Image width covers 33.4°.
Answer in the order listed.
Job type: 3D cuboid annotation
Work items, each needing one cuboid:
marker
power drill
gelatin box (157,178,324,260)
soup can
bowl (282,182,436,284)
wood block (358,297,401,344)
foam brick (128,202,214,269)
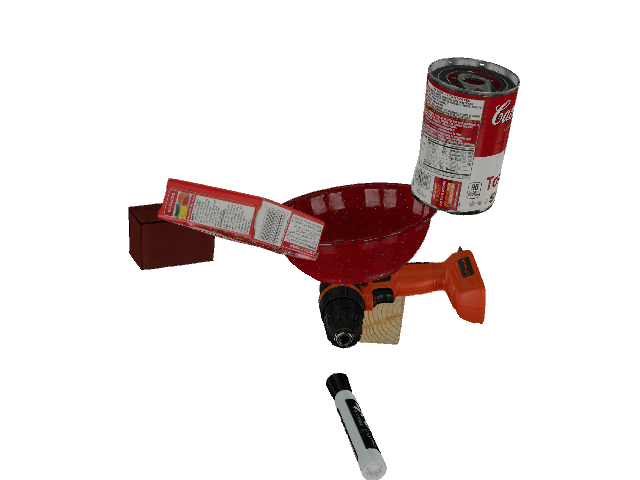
[{"bbox_3d":[0.026,0.141,0.828,0.020,0.020,0.121,0,27,-14],"label":"marker"},{"bbox_3d":[0.091,0.063,1.225,0.187,0.057,0.184,-1,28,-1],"label":"power drill"},{"bbox_3d":[-0.049,-0.012,0.690,0.073,0.030,0.089,13,-3,28],"label":"gelatin box"},{"bbox_3d":[0.108,-0.078,0.809,0.068,0.102,0.068,5,30,-3],"label":"soup can"},{"bbox_3d":[0.031,-0.002,0.972,0.162,0.055,0.162,-8,20,3],"label":"bowl"},{"bbox_3d":[0.085,0.073,1.645,0.091,0.090,0.206,3,22,7],"label":"wood block"},{"bbox_3d":[-0.151,-0.007,1.082,0.078,0.051,0.053,-7,22,-22],"label":"foam brick"}]
